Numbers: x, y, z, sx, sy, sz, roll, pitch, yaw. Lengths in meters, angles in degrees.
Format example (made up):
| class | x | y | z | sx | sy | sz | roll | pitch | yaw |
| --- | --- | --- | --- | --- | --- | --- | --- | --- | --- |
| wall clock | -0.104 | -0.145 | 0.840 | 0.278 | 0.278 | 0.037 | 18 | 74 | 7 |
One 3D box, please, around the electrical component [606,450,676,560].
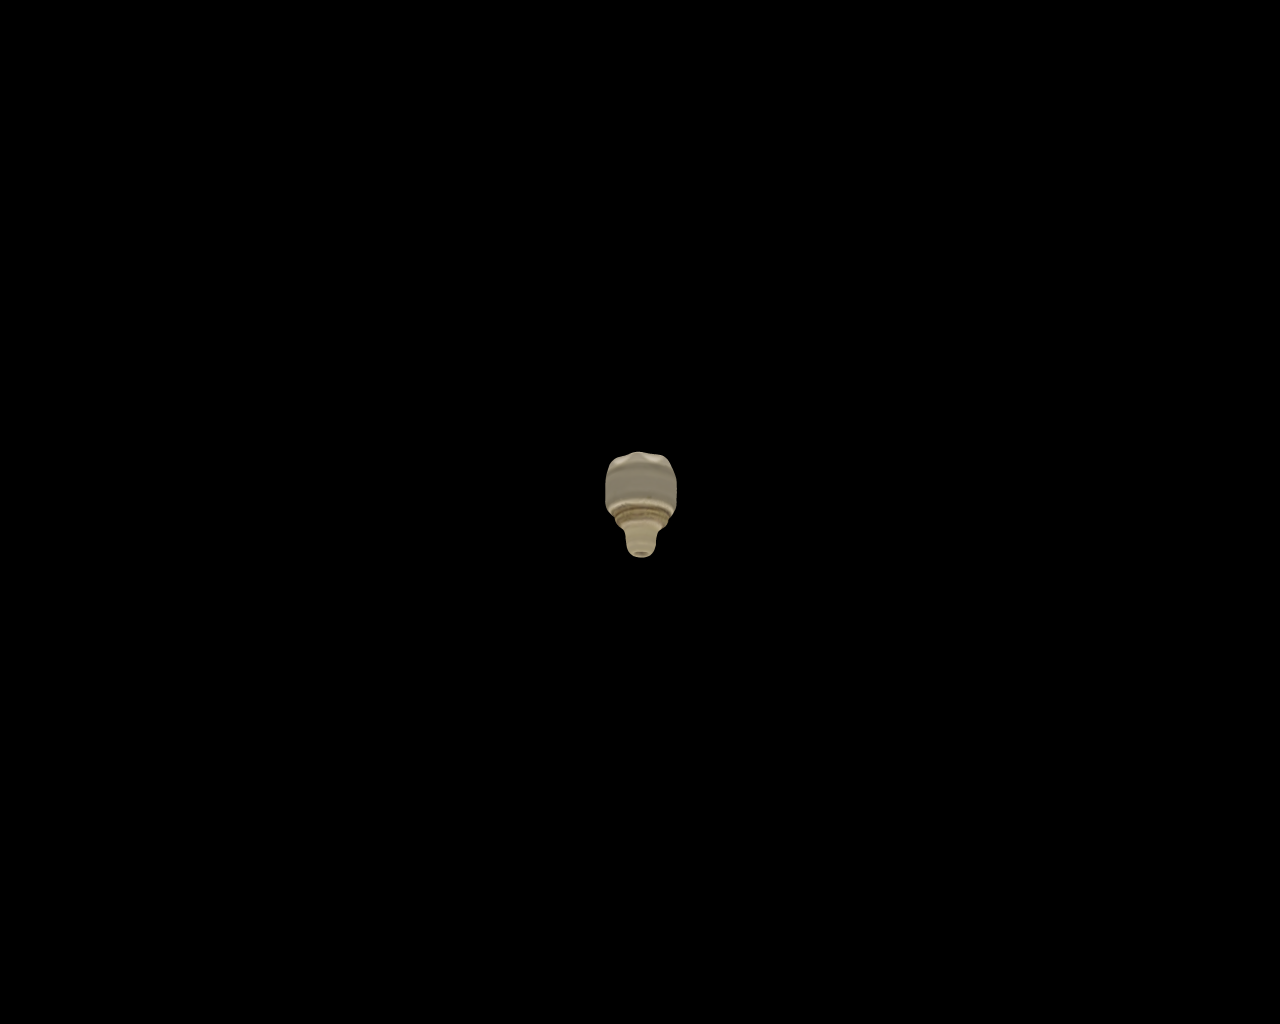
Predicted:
| class | x | y | z | sx | sy | sz | roll | pitch | yaw |
| --- | --- | --- | --- | --- | --- | --- | --- | --- | --- |
| electrical component | 0.001 | -0.003 | 0.650 | 0.043 | 0.062 | 0.043 | 0 | -22 | 0 |
